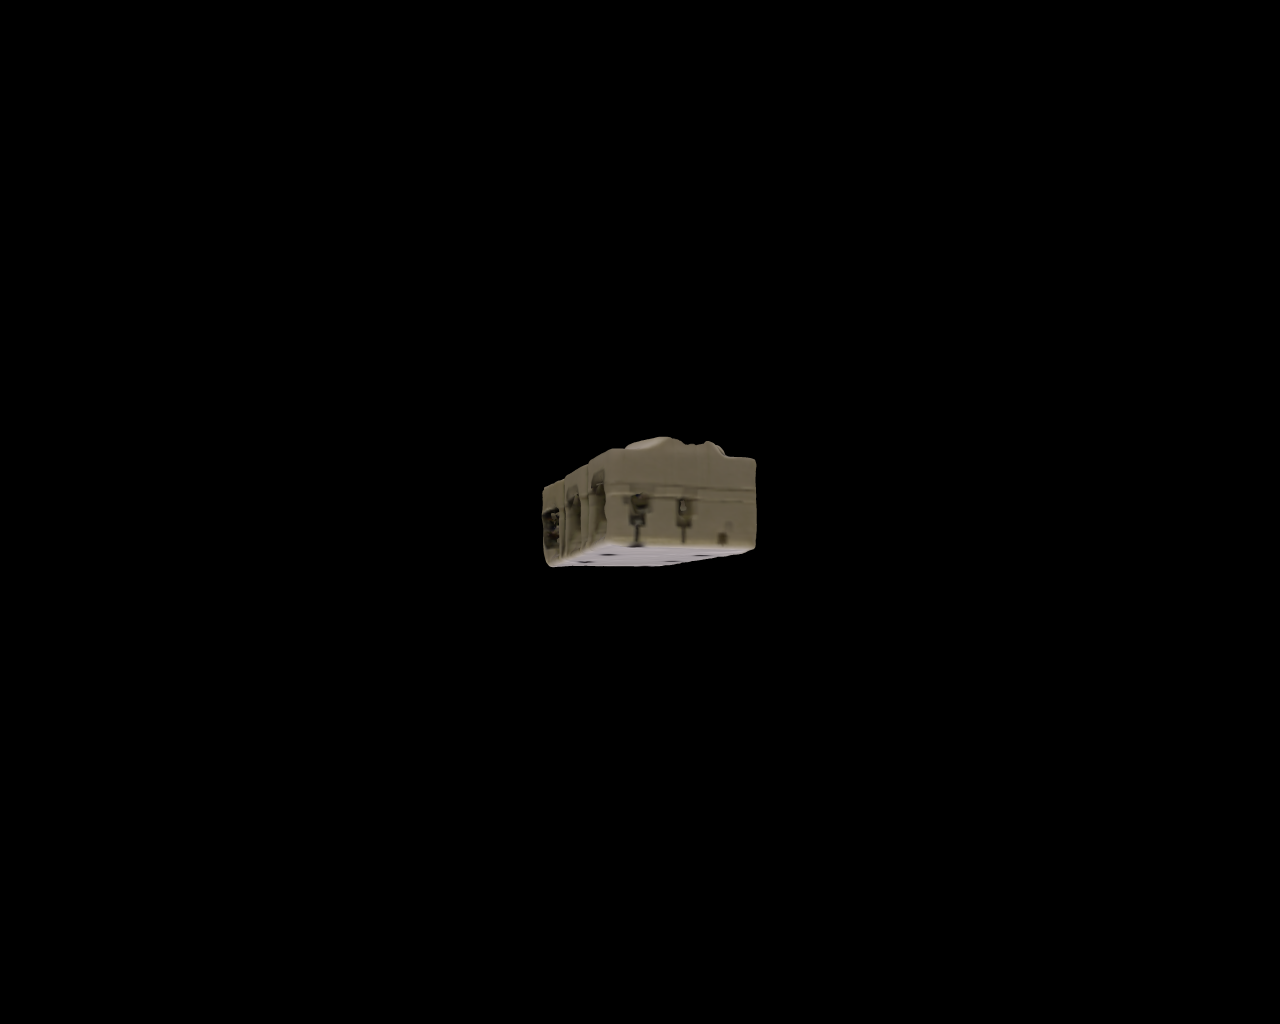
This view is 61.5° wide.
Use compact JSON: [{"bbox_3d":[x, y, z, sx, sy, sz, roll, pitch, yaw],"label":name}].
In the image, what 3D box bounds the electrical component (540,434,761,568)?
[{"bbox_3d":[0.001,-0.003,0.650,0.089,0.061,0.150,2,-7,-19],"label":"electrical component"}]
